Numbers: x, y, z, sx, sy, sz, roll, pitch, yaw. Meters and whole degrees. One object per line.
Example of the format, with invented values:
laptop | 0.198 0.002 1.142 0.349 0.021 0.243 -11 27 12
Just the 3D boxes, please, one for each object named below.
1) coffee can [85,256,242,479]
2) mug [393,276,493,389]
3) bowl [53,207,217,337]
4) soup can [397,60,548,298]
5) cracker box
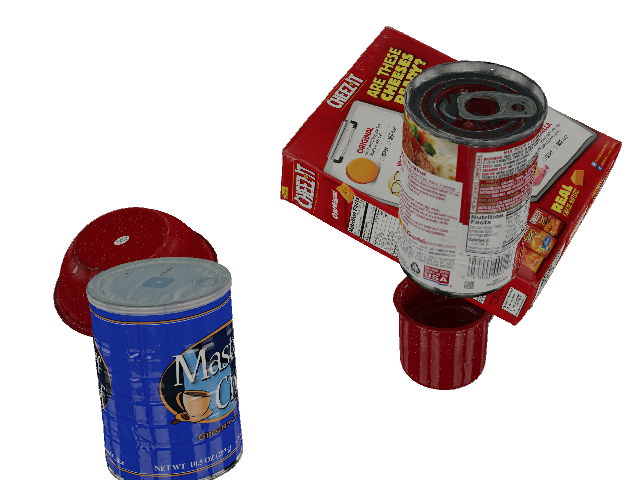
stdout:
coffee can | -0.112 0.094 0.779 0.103 0.140 0.103 -2 18 1
mug | 0.123 0.079 1.001 0.117 0.081 0.093 -31 44 -31
bowl | -0.181 0.018 1.011 0.162 0.055 0.162 -7 41 6
soup can | 0.074 -0.029 0.537 0.068 0.102 0.068 0 41 0
cracker box | 0.100 -0.054 0.831 0.214 0.164 0.072 29 -32 14
